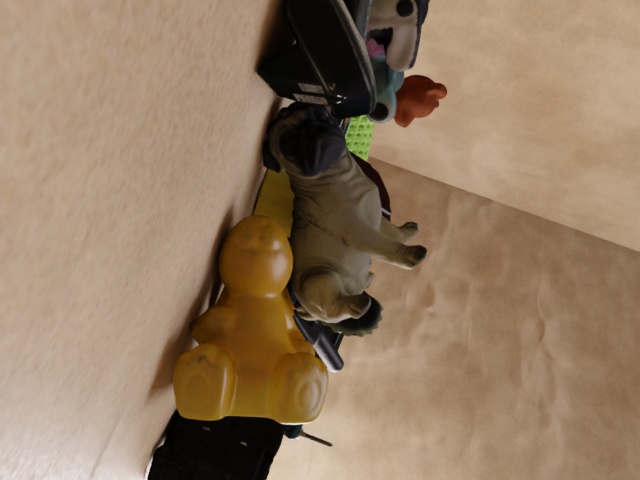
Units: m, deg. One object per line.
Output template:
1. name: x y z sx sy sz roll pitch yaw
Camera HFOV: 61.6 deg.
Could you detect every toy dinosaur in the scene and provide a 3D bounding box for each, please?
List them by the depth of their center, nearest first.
1. toy dinosaur: -0.031 0.191 0.956 0.404 0.131 0.192 -56 -159 6

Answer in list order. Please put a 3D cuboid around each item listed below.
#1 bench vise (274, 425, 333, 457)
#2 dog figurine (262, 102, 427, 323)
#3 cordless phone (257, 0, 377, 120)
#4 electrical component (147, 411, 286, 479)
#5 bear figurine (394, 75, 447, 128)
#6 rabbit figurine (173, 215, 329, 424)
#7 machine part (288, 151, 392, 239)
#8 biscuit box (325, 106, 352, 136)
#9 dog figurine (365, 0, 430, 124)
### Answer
1. bench vise: -0.079 0.236 0.763 0.240 0.129 0.223 41 73 -50
2. dog figurine: -0.010 -0.023 0.542 0.172 0.190 0.121 -44 -169 6
3. cordless phone: 0.022 -0.194 0.417 0.146 0.089 0.184 -58 164 -82
4. electrical component: -0.101 0.212 0.569 0.134 0.115 0.058 -69 -178 -64
5. bear figurine: 0.111 -0.239 0.941 0.120 0.196 0.132 -133 -117 -88
6. rabbit figurine: -0.055 0.065 0.488 0.162 0.122 0.173 141 -50 -87
7. machine part: 0.009 -0.033 0.706 0.179 0.056 0.179 -23 -126 35
8. biscuit box: 0.007 -0.159 0.718 0.203 0.059 0.062 -67 177 -74
9. dog figurine: 0.053 -0.233 0.583 0.219 0.108 0.191 -73 179 -52
